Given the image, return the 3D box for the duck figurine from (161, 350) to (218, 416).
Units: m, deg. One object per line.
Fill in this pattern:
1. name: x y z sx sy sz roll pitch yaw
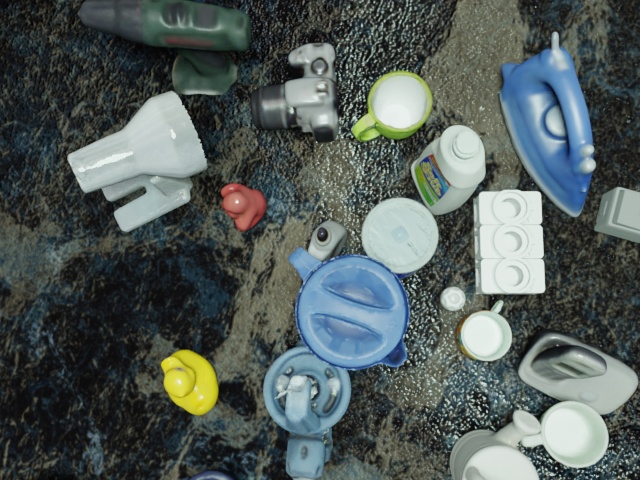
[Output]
1. duck figurine: -0.200 0.215 0.853 0.077 0.086 0.104 -33 81 -1

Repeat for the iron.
1. iron: 0.357 -0.167 0.837 0.118 0.141 0.258 -16 81 2

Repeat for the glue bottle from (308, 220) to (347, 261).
1. glue bottle: 0.008 0.003 0.823 0.037 0.173 0.078 26 85 8

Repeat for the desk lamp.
1. desk lamp: -0.254 -0.108 0.836 0.203 0.213 0.118 -29 81 0

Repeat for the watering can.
1. watering can: 0.235 0.311 0.754 0.101 0.194 0.173 2 82 5

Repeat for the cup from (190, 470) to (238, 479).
1. cup: -0.136 0.376 0.822 0.117 0.095 0.092 31 86 8

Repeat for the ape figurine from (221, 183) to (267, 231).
1. ape figurine: -0.123 -0.054 0.881 0.076 0.092 0.078 -6 82 4

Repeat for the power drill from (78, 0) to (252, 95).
1. power drill: -0.209 -0.292 0.860 0.229 0.208 0.076 0 82 4

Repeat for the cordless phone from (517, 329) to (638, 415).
1. cordless phone: 0.360 0.181 0.768 0.147 0.185 0.094 22 84 7

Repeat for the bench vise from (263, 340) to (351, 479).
1. bench vise: -0.009 0.239 0.769 0.121 0.220 0.207 -16 81 2

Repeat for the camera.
1. camera: -0.040 -0.230 0.894 0.136 0.101 0.143 -4 82 4
